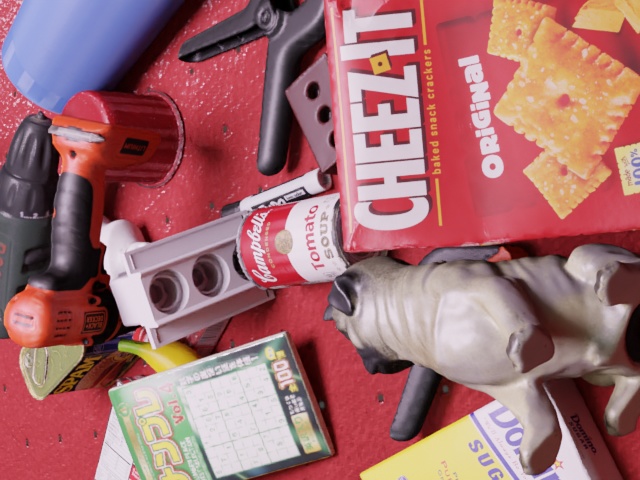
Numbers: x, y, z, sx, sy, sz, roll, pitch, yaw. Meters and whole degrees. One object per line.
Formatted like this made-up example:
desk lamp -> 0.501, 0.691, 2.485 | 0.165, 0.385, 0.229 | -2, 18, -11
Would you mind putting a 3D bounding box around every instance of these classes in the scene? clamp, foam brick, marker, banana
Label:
clamp -> -0.040, -0.181, 0.875 | 0.165, 0.036, 0.210 | 47, 120, 33
foam brick -> 0.019, -0.094, 0.814 | 0.053, 0.051, 0.078 | -39, 66, 35
clamp -> 0.075, 0.052, 0.777 | 0.120, 0.039, 0.172 | 48, 115, 20
marker -> -0.040, -0.035, 0.891 | 0.121, 0.020, 0.020 | -18, 79, 41
banana -> -0.106, 0.164, 0.928 | 0.070, 0.037, 0.198 | -21, 93, 22

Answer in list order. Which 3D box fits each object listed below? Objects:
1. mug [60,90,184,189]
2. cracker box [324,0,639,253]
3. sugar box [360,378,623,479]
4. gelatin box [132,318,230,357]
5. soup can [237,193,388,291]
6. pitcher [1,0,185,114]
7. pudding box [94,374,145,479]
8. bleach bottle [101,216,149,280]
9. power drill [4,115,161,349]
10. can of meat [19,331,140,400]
mug -> -0.193, -0.090, 0.984 | 0.117, 0.081, 0.093 | -25, 75, 39
cracker box -> 0.116, -0.081, 0.651 | 0.214, 0.072, 0.164 | -5, 91, 11
sugar box -> 0.115, 0.169, 0.740 | 0.177, 0.048, 0.093 | -39, 66, 37
gelatin box -> -0.127, 0.078, 0.964 | 0.073, 0.030, 0.089 | 45, 119, 32
soup can -> -0.005, 0.001, 0.829 | 0.102, 0.068, 0.068 | -9, 85, 41
pitcher -> -0.189, -0.232, 0.958 | 0.145, 0.149, 0.243 | 53, 128, 10
pudding box -> -0.161, 0.195, 0.993 | 0.090, 0.039, 0.113 | 28, 107, 38
bleach bottle -> -0.251, 0.002, 1.053 | 0.251, 0.067, 0.102 | 4, 96, 40
power drill -> -0.182, -0.004, 0.886 | 0.057, 0.184, 0.188 | 10, 93, 16
can of meat -> -0.222, 0.104, 1.014 | 0.102, 0.083, 0.057 | -44, 64, 33
